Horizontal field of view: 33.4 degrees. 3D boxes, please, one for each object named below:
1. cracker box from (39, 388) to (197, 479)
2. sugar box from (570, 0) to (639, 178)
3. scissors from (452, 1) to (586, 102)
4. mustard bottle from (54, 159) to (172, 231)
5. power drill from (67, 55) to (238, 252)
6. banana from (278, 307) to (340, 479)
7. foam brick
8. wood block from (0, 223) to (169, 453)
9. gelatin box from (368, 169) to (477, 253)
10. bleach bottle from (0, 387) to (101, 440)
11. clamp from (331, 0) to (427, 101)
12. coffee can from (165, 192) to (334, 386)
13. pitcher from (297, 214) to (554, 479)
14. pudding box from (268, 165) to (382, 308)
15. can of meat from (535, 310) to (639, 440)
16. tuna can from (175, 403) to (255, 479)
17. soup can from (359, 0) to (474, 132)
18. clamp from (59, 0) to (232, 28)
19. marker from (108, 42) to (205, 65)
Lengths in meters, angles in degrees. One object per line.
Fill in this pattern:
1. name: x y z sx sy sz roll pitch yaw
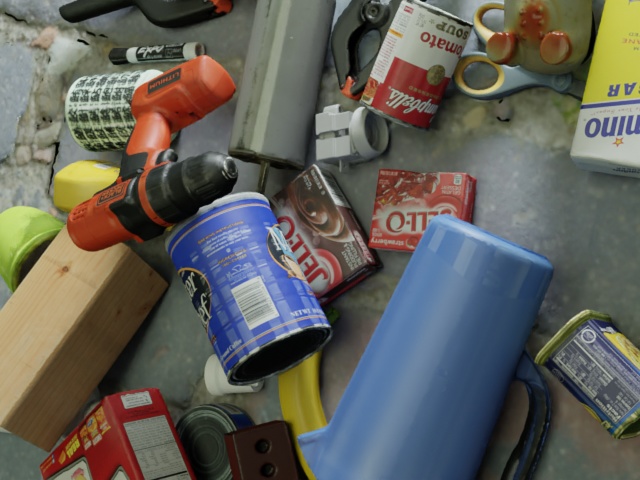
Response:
1. cracker box: -0.175 0.272 1.015 0.164 0.071 0.214 -44 63 39
2. sugar box: 0.264 -0.138 0.847 0.093 0.048 0.176 11 81 25
3. scissors: 0.190 -0.126 0.916 0.096 0.016 0.202 -47 63 18
4. mustard bottle: -0.165 -0.041 1.062 0.192 0.096 0.058 10 101 30
5. power drill: -0.134 -0.083 0.961 0.185 0.057 0.187 -18 38 31
6. banana: -0.001 0.163 0.971 0.070 0.037 0.198 -19 74 28
7. foam brick: -0.052 0.207 0.968 0.053 0.051 0.078 -12 85 -16
8. wood block: -0.258 0.092 1.060 0.091 0.090 0.206 27 75 31
9. gelatin box: 0.091 -0.024 0.949 0.089 0.030 0.073 6 86 31
10. bleach bottle: -0.327 0.169 1.146 0.251 0.068 0.102 12 91 28
11. clamp: 0.050 -0.218 0.996 0.120 0.039 0.171 34 100 30
12. coffee can: -0.064 0.043 0.946 0.103 0.102 0.140 -35 69 21
13. pitcher: 0.105 0.112 0.871 0.145 0.149 0.243 28 96 43
14. pudding box: -0.006 0.001 0.997 0.090 0.039 0.113 -36 66 22
15. can of meat: 0.222 0.104 0.815 0.057 0.102 0.084 -49 65 14
16. tuna can: -0.102 0.200 1.026 0.086 0.033 0.086 -5 80 29
17. soup can: 0.085 -0.155 0.943 0.069 0.068 0.102 32 107 30
18. clamp: -0.177 -0.293 1.140 0.210 0.036 0.164 20 92 28
19. marker: -0.176 -0.198 1.136 0.121 0.020 0.020 2 84 31
